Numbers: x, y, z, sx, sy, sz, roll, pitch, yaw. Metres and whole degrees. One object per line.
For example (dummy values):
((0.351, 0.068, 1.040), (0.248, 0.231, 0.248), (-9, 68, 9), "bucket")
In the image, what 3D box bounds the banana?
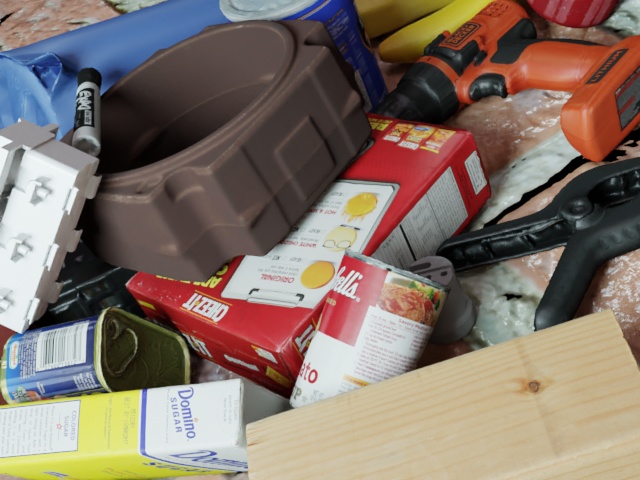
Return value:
((0.137, -0.217, 0.932), (0.070, 0.037, 0.198), (40, 89, 23), "banana")

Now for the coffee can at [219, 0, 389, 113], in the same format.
((-0.009, -0.156, 0.881), (0.103, 0.140, 0.103), (-15, 40, 13), "coffee can")

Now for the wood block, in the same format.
((0.074, 0.125, 0.562), (0.206, 0.090, 0.091), (-19, 38, 9), "wood block")

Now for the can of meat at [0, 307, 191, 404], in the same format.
((-0.149, 0.087, 0.712), (0.084, 0.102, 0.057), (-12, 66, 24), "can of meat")

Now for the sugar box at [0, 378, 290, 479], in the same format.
((-0.108, 0.122, 0.657), (0.176, 0.093, 0.048), (-7, 69, 21), "sugar box")

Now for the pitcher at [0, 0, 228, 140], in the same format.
((-0.153, -0.131, 0.926), (0.242, 0.145, 0.149), (-29, 27, -30), "pitcher")

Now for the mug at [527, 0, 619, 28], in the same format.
((0.202, -0.229, 0.868), (0.117, 0.081, 0.093), (6, 56, -5), "mug")

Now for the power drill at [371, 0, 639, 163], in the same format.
((0.149, -0.116, 0.816), (0.188, 0.057, 0.184), (23, 58, 43), "power drill")

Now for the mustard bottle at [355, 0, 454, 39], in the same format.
((0.116, -0.255, 0.991), (0.192, 0.058, 0.096), (-21, 41, 7), "mustard bottle")

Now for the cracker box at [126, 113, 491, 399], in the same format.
((-0.005, 0.001, 0.758), (0.164, 0.072, 0.213), (17, 56, 43), "cracker box")

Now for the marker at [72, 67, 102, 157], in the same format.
((-0.165, -0.093, 0.759), (0.020, 0.020, 0.121), (-23, 33, 4), "marker")

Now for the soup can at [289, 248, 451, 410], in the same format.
((0.029, 0.064, 0.639), (0.069, 0.068, 0.102), (20, 90, 42), "soup can")

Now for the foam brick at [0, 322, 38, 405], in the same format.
((-0.218, 0.097, 0.761), (0.053, 0.078, 0.051), (-18, 38, 6), "foam brick")

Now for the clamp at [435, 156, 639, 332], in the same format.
((0.172, 0.000, 0.690), (0.171, 0.039, 0.120), (-29, 41, -5), "clamp")
